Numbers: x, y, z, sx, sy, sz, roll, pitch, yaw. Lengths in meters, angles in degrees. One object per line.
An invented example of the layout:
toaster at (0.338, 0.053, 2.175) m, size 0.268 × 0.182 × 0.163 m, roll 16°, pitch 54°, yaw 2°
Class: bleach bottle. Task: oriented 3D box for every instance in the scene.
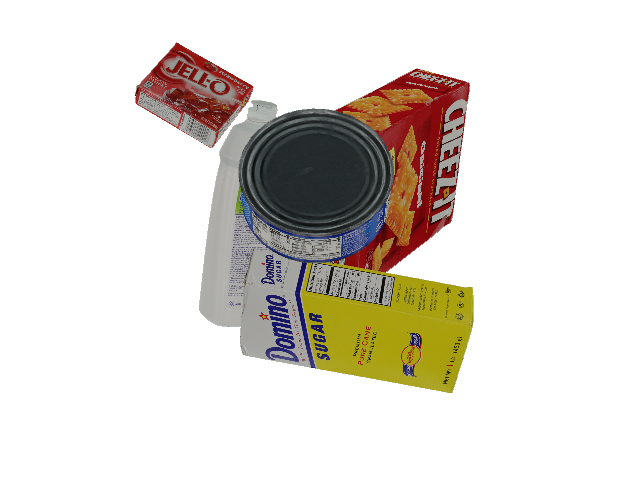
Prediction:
bleach bottle at (-0.073, -0.031, 1.197) m, size 0.102 × 0.251 × 0.068 m, roll -1°, pitch 19°, yaw -32°

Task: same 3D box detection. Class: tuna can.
tuna can at (-0.002, -0.030, 0.599) m, size 0.086 × 0.086 × 0.034 m, roll 0°, pitch -32°, yaw 0°

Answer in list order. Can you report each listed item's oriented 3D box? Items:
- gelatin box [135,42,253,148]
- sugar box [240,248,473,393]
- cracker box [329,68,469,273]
gelatin box at (-0.120, -0.140, 1.017) m, size 0.089 × 0.073 × 0.030 m, roll 31°, pitch -37°, yaw 3°
sugar box at (0.026, 0.065, 0.840) m, size 0.176 × 0.048 × 0.093 m, roll 8°, pitch -44°, yaw 1°
cracker box at (0.067, -0.061, 1.044) m, size 0.072 × 0.164 × 0.213 m, roll 19°, pitch 30°, yaw 26°
